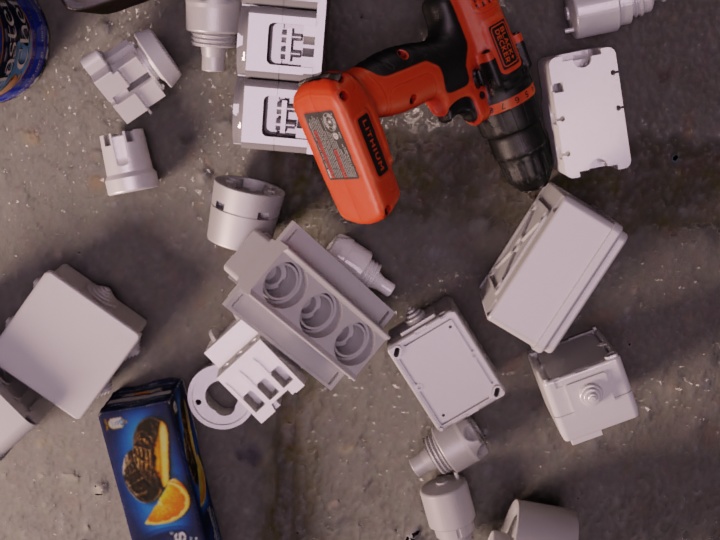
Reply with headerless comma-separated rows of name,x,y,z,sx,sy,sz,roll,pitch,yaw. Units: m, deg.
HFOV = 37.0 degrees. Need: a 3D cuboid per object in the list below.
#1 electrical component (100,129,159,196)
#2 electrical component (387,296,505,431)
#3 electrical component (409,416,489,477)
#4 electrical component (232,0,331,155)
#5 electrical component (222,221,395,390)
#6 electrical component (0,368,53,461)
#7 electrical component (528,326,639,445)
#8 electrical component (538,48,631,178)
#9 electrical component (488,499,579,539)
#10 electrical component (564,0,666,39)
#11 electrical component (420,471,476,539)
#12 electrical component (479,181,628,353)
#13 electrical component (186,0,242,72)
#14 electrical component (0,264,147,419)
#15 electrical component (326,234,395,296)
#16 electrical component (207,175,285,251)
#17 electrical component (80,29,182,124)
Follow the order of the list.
electrical component,-0.180,-0.083,0.833,0.040,0.040,0.046,-11,96,2
electrical component,0.063,0.067,0.853,0.062,0.061,0.096,-31,100,7
electrical component,0.070,0.146,0.880,0.062,0.043,0.043,-32,100,8
electrical component,-0.056,-0.166,0.788,0.062,0.089,0.150,5,102,-1
electrical component,-0.042,0.025,0.817,0.078,0.063,0.121,-50,124,-4
electrical component,-0.308,0.093,0.852,0.057,0.078,0.113,-42,99,5
electrical component,0.176,0.093,0.841,0.062,0.096,0.061,-21,101,4
electrical component,0.169,-0.120,0.815,0.050,0.055,0.089,-11,101,2
electrical component,0.132,0.238,0.870,0.060,0.108,0.108,16,102,3
electrical component,0.189,-0.199,0.806,0.078,0.040,0.040,-11,102,2
electrical component,0.077,0.207,0.895,0.040,0.040,0.078,-15,102,3
electrical component,0.142,-0.005,0.814,0.056,0.108,0.108,31,101,-3
electrical component,-0.110,-0.181,0.809,0.043,0.043,0.062,3,106,-1
electrical component,-0.230,0.054,0.858,0.100,0.048,0.099,36,100,-7
electrical component,0.000,0.000,0.853,0.061,0.035,0.035,33,100,-9
electrical component,-0.090,-0.043,0.834,0.055,0.055,0.047,13,105,-3
electrical component,-0.169,-0.149,0.812,0.055,0.048,0.066,-34,134,0
